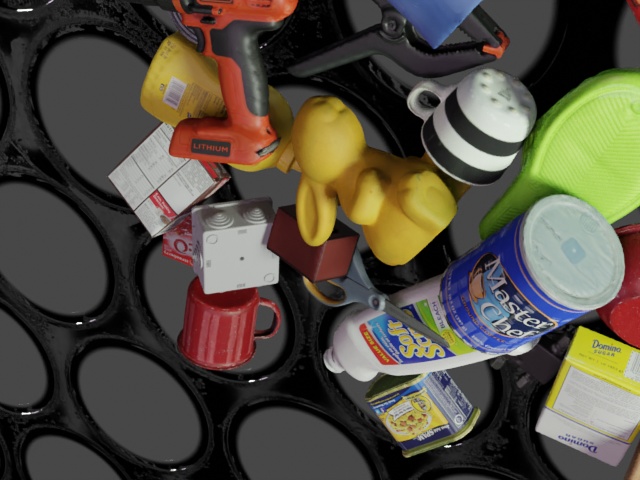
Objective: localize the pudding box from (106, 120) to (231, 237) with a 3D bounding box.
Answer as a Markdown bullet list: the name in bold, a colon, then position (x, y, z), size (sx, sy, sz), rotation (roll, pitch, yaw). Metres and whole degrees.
- **pudding box**: position (-0.164, -0.069, 1.152), size (0.114, 0.039, 0.090), rotation (-38, 87, 27)

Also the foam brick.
- **foam brick**: position (-0.007, 0.001, 1.101), size (0.078, 0.052, 0.051), rotation (35, 122, 36)

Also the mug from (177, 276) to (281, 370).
- **mug**: position (-0.102, 0.089, 1.224), size (0.117, 0.093, 0.081), rotation (4, 124, -10)

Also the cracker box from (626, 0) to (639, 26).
- **cracker box**: position (0.335, -0.206, 0.773), size (0.214, 0.072, 0.164), rotation (-21, 110, 37)

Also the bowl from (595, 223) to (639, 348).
- **bowl**: position (0.307, 0.054, 0.946), size (0.162, 0.055, 0.162), rotation (14, 145, 10)

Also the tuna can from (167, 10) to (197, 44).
- **tuna can**: position (-0.105, -0.231, 1.029), size (0.086, 0.033, 0.086), rotation (15, 128, 20)

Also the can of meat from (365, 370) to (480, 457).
- **can of meat**: position (0.110, 0.183, 1.181), size (0.102, 0.057, 0.084), rotation (-30, 102, 39)

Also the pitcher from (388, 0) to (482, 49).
- **pitcher**: position (0.045, -0.269, 0.816), size (0.243, 0.144, 0.149), rotation (42, 122, -3)

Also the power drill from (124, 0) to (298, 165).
- **power drill**: position (-0.108, -0.169, 0.996), size (0.185, 0.057, 0.188), rotation (9, 117, 21)

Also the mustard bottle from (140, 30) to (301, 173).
- **mustard bottle**: position (-0.085, -0.124, 1.075), size (0.191, 0.058, 0.096), rotation (34, 127, 5)

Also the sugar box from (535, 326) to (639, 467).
- **sugar box**: position (0.272, 0.156, 1.041), size (0.093, 0.048, 0.176), rotation (24, 154, 14)

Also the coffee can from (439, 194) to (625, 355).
- **coffee can**: position (0.184, 0.034, 0.945), size (0.103, 0.102, 0.141), rotation (42, 147, -3)

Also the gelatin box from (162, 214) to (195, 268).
- **gelatin box**: position (-0.134, -0.002, 1.207), size (0.089, 0.030, 0.073), rotation (22, 130, 16)

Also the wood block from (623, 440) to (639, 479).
- **wood block**: position (0.353, 0.239, 1.060), size (0.090, 0.090, 0.206), rotation (20, 129, 17)

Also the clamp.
- **clamp**: position (0.065, -0.207, 0.947), size (0.210, 0.036, 0.164), rotation (13, 126, 19)

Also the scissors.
- **scissors**: position (0.055, 0.043, 1.096), size (0.202, 0.016, 0.096), rotation (14, 110, 44)

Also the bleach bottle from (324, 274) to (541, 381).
- **bleach bottle**: position (0.102, 0.101, 1.118), size (0.251, 0.067, 0.102), rotation (-27, 88, 41)
